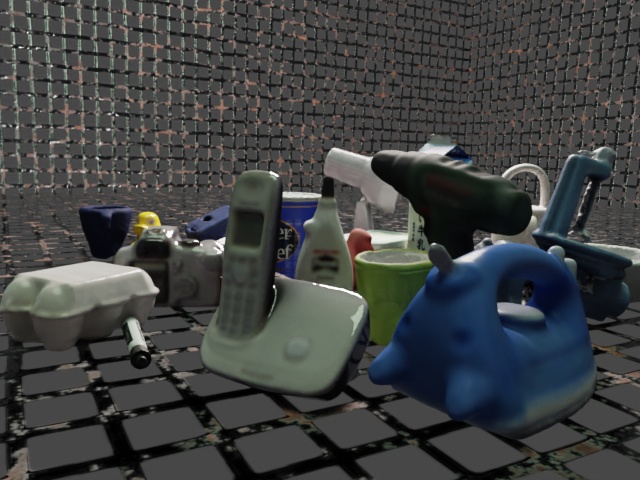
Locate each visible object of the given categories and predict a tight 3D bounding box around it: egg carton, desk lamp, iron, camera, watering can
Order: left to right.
[{"bbox_3d":[-0.258,0.067,0.622,0.107,0.069,0.151,6,10,27],"label":"egg carton"},{"bbox_3d":[-0.195,0.029,0.782,0.143,0.101,0.136,1,9,-5],"label":"camera"},{"bbox_3d":[0.082,-0.077,1.161,0.203,0.213,0.118,4,9,12],"label":"desk lamp"},{"bbox_3d":[0.165,0.064,0.482,0.259,0.141,0.118,-5,11,-39],"label":"iron"},{"bbox_3d":[0.361,-0.041,1.043,0.101,0.194,0.172,-1,9,-18],"label":"watering can"}]

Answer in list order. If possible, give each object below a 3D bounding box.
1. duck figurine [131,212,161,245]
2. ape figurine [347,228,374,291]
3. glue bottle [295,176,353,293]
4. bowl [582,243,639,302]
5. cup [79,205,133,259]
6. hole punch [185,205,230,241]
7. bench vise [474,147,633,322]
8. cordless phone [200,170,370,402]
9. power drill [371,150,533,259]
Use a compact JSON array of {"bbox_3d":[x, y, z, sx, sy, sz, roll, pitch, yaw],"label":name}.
[{"bbox_3d":[-0.316,-0.010,1.063,0.077,0.086,0.105,3,9,8],"label":"duck figurine"},{"bbox_3d":[0.058,0.029,0.861,0.076,0.092,0.078,4,9,16],"label":"ape figurine"},{"bbox_3d":[0.007,0.003,0.752,0.078,0.173,0.037,0,9,-9],"label":"glue bottle"},{"bbox_3d":[0.410,0.052,0.836,0.167,0.075,0.167,2,9,0],"label":"bowl"},{"bbox_3d":[-0.385,-0.012,1.034,0.092,0.095,0.117,-2,9,-22],"label":"cup"},{"bbox_3d":[-0.218,-0.022,1.147,0.101,0.091,0.108,-3,10,-27],"label":"hole punch"},{"bbox_3d":[0.295,-0.004,0.698,0.208,0.220,0.121,-3,10,-30],"label":"bench vise"},{"bbox_3d":[-0.029,0.035,0.493,0.147,0.185,0.094,6,10,28],"label":"cordless phone"},{"bbox_3d":[0.142,-0.003,0.699,0.076,0.208,0.228,-6,11,-40],"label":"power drill"}]
